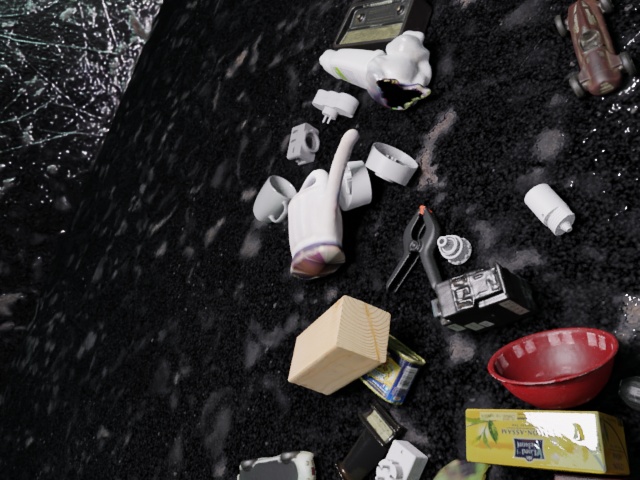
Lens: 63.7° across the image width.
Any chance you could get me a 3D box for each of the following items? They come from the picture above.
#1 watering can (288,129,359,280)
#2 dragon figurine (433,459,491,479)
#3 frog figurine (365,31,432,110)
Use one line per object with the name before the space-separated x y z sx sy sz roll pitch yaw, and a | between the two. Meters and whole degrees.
watering can | 0.003 -0.053 1.052 0.341 0.104 0.229 130 140 -55
dragon figurine | 0.206 0.406 0.664 0.406 0.120 0.249 -31 42 20
frog figurine | 0.165 -0.359 1.078 0.137 0.120 0.163 3 63 4
